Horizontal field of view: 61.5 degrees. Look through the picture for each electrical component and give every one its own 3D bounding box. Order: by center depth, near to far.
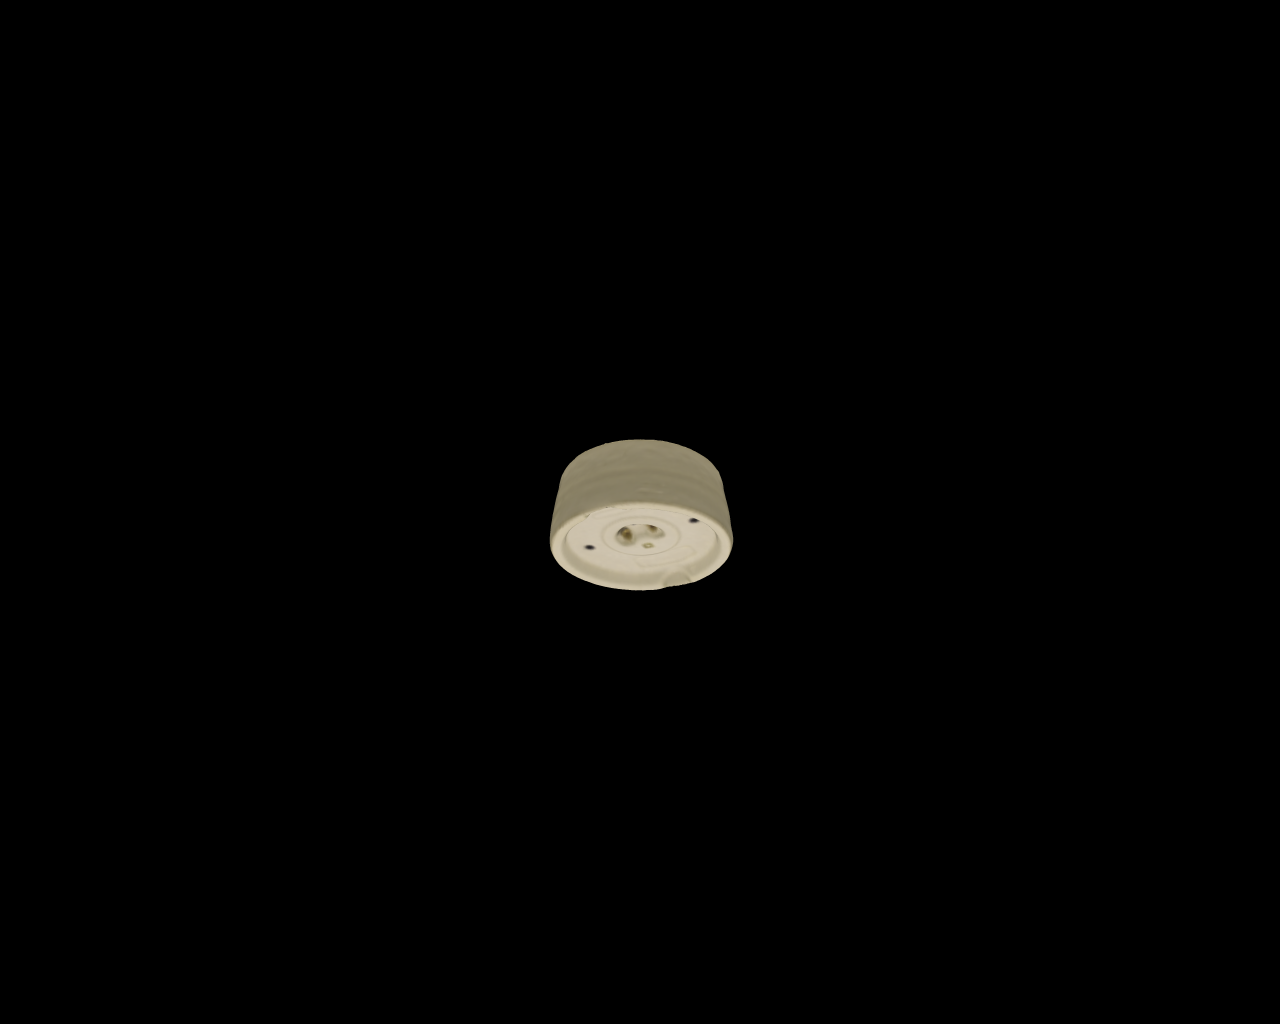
[{"bbox_3d":[0.001,-0.003,0.650,0.108,0.060,0.108,0,-31,0],"label":"electrical component"}]
